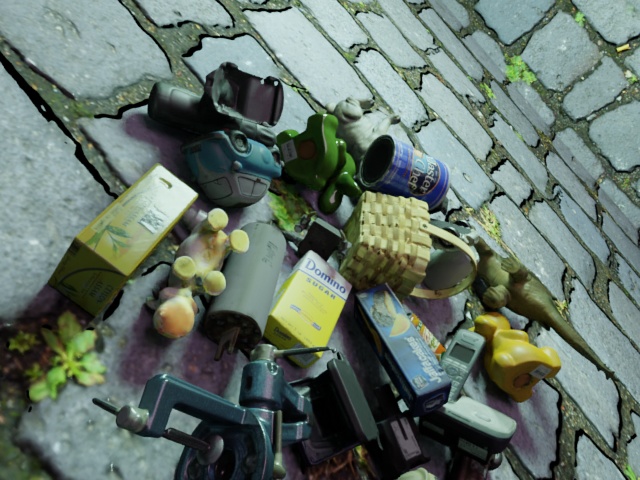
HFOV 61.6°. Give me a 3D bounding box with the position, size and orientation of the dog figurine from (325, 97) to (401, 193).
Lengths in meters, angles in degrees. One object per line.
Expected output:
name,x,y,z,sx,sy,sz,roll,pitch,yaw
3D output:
dog figurine,0.072,-0.186,1.101,0.172,0.121,0.190,17,57,-1

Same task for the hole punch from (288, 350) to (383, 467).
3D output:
hole punch,0.014,0.222,0.697,0.142,0.092,0.115,62,9,22

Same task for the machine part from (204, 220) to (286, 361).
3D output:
machine part,-0.096,0.056,0.721,0.079,0.079,0.243,35,39,-19

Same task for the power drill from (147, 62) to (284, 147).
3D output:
power drill,-0.132,-0.195,0.820,0.232,0.207,0.086,12,89,-30

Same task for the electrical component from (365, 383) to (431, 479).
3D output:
electrical component,0.098,0.268,0.755,0.075,0.048,0.119,-5,61,-48

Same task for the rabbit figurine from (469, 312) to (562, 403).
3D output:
rabbit figurine,0.343,0.205,1.035,0.162,0.121,0.173,20,31,-21

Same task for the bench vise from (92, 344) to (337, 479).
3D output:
bench vise,-0.098,0.189,0.550,0.240,0.129,0.223,41,53,-41

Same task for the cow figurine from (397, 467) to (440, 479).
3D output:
cow figurine,0.107,0.359,0.623,0.127,0.086,0.195,68,30,-28

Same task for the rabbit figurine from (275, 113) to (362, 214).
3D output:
rabbit figurine,0.022,-0.138,0.990,0.170,0.121,0.159,9,54,-60

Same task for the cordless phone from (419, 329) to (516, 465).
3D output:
cordless phone,0.238,0.228,0.822,0.147,0.088,0.184,20,51,27

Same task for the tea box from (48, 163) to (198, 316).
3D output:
tea box,-0.225,-0.005,0.629,0.068,0.098,0.170,39,39,-12

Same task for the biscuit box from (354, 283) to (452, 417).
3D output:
biscuit box,0.118,0.158,0.801,0.059,0.062,0.203,-17,45,-16

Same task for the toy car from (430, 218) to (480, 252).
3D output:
toy car,0.205,-0.020,1.031,0.202,0.056,0.073,17,24,32

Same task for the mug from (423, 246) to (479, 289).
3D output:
mug,0.270,0.051,1.075,0.109,0.107,0.081,13,51,-35

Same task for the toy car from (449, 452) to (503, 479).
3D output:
toy car,0.226,0.356,0.807,0.089,0.053,0.202,49,35,-4

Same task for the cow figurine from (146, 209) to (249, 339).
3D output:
cow figurine,-0.163,0.047,0.665,0.068,0.098,0.167,41,56,-21

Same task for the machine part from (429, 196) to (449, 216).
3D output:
machine part,0.208,-0.064,1.097,0.084,0.139,0.039,42,64,-13

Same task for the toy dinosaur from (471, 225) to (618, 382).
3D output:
toy dinosaur,0.417,0.105,1.124,0.198,0.105,0.472,25,23,-37

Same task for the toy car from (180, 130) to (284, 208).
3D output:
toy car,-0.131,-0.099,0.819,0.161,0.109,0.103,14,73,-52

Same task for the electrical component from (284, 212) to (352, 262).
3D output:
electrical component,-0.001,-0.001,0.855,0.102,0.078,0.045,38,18,1
